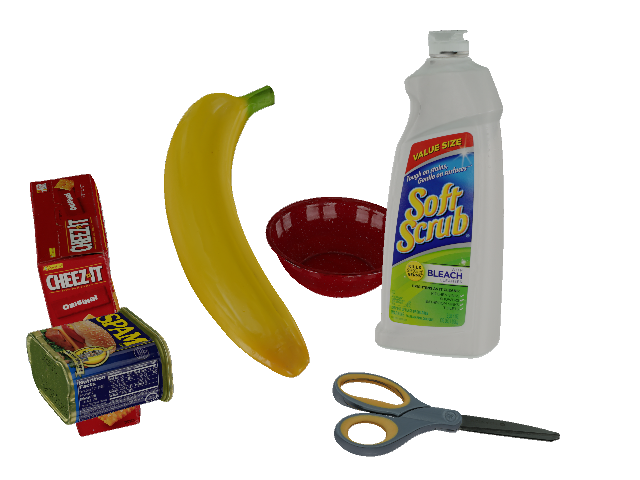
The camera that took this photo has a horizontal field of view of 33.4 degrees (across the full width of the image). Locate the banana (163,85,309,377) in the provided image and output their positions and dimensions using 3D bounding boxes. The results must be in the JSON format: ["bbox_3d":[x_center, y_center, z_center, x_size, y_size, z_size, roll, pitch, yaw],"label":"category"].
[{"bbox_3d":[-0.050,-0.015,0.586,0.069,0.198,0.037,-4,-33,-5],"label":"banana"}]

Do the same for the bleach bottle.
[{"bbox_3d":[0.093,-0.038,0.841,0.103,0.251,0.068,5,14,27],"label":"bleach bottle"}]

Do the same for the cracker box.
[{"bbox_3d":[-0.239,0.063,1.088,0.072,0.214,0.164,-11,34,-12],"label":"cracker box"}]

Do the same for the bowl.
[{"bbox_3d":[0.020,0.014,1.167,0.162,0.055,0.162,3,33,-2],"label":"bowl"}]

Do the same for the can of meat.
[{"bbox_3d":[-0.177,0.098,0.845,0.083,0.057,0.102,-13,22,-30],"label":"can of meat"}]

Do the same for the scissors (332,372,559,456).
[{"bbox_3d":[0.099,0.168,0.926,0.202,0.016,0.096,18,42,14],"label":"scissors"}]
